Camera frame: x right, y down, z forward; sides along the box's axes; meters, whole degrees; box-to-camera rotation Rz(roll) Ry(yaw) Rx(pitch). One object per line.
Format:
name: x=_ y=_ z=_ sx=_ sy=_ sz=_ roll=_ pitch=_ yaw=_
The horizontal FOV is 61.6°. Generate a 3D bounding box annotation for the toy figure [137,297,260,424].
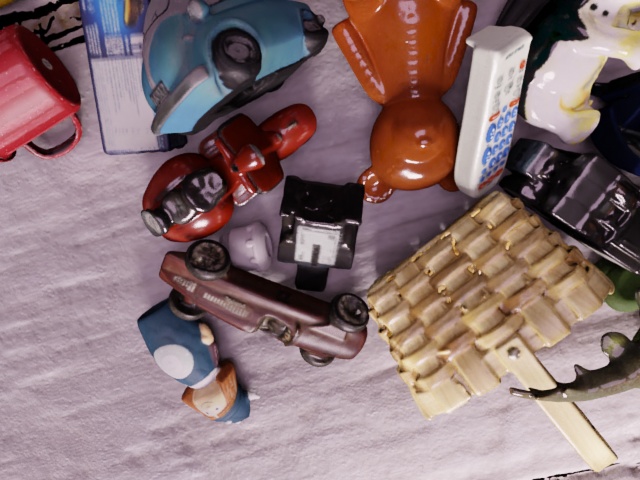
toy figure: x=-0.122 y=0.129 z=0.537 sx=0.064 sy=0.058 sz=0.154 roll=-18 pitch=109 yaw=45

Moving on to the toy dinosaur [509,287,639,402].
toy dinosaur: x=0.337 y=-0.026 z=0.356 sx=0.198 sy=0.105 sz=0.471 roll=42 pitch=93 yaw=-3

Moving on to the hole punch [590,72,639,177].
hole punch: x=0.294 y=-0.084 z=0.443 sx=0.142 sy=0.116 sz=0.092 roll=11 pitch=97 yaw=-4

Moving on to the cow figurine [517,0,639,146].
cow figurine: x=0.198 y=-0.161 z=0.401 sx=0.098 sy=0.068 sz=0.167 roll=26 pitch=127 yaw=3

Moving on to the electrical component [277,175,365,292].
electrical component: x=-0.001 y=-0.002 z=0.500 sx=0.075 sy=0.048 sz=0.119 roll=5 pitch=144 yaw=2

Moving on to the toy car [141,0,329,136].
toy car: x=-0.075 y=-0.156 z=0.410 sx=0.162 sy=0.109 sz=0.103 roll=-41 pitch=102 yaw=-35

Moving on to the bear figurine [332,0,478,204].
bear figurine: x=0.073 y=-0.126 z=0.433 sx=0.120 sy=0.132 sz=0.195 roll=-4 pitch=98 yaw=3

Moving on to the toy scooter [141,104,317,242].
toy scooter: x=-0.082 y=-0.053 z=0.448 sx=0.184 sy=0.135 sz=0.075 roll=-33 pitch=103 yaw=10

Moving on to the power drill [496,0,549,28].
power drill: x=0.285 y=-0.217 z=0.434 sx=0.207 sy=0.086 sz=0.232 roll=30 pitch=111 yaw=0

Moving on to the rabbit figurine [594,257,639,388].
rabbit figurine: x=0.331 y=0.049 z=0.497 sx=0.159 sy=0.121 sz=0.170 roll=0 pitch=86 yaw=8

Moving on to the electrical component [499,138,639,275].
electrical component: x=0.221 y=-0.035 z=0.458 sx=0.134 sy=0.115 sz=0.058 roll=33 pitch=100 yaw=-9

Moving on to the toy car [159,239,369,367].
toy car: x=-0.051 y=0.065 z=0.495 sx=0.202 sy=0.053 sz=0.089 roll=22 pitch=140 yaw=-14

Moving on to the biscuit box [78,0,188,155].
biscuit box: x=-0.161 y=-0.176 z=0.454 sx=0.059 sy=0.063 sz=0.202 roll=-3 pitch=104 yaw=2
